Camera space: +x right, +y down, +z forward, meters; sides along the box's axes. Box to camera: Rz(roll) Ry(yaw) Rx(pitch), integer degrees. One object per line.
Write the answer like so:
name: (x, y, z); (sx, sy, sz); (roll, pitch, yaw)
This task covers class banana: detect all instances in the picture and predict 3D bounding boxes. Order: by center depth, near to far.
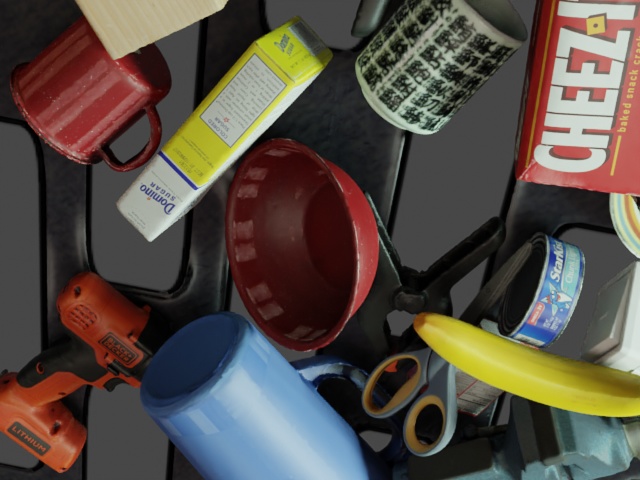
banana: (0.165, 0.094, 0.792); (0.198, 0.037, 0.070); (14, 145, 11)

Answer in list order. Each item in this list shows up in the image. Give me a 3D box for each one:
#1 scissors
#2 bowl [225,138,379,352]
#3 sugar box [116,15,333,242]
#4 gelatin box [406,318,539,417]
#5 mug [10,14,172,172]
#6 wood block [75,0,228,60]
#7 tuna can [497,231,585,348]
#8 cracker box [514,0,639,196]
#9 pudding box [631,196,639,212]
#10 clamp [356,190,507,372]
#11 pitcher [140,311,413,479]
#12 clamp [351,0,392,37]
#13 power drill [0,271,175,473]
scissors: (0.112, 0.096, 0.839); (0.202, 0.016, 0.096); (-40, 64, 30)
bowl: (-0.005, 0.001, 0.816); (0.055, 0.162, 0.162); (-10, 134, -38)
sugar box: (-0.071, -0.081, 0.779); (0.048, 0.093, 0.176); (47, 118, -3)
gelatin box: (0.128, 0.105, 0.889); (0.073, 0.030, 0.089); (20, 127, -33)
mug: (-0.157, -0.105, 0.776); (0.082, 0.093, 0.117); (-36, 80, 22)
wood block: (-0.142, -0.237, 0.696); (0.091, 0.090, 0.206); (-21, 116, 21)
tuna can: (0.169, 0.039, 0.821); (0.033, 0.086, 0.086); (20, 123, -5)
cracker box: (0.238, -0.107, 0.661); (0.214, 0.072, 0.164); (7, 122, 7)
pudding box: (0.279, -0.024, 0.732); (0.113, 0.090, 0.039); (4, 116, 1)
clamp: (0.083, 0.037, 0.863); (0.120, 0.039, 0.171); (8, 129, 10)
pitcher: (-0.032, 0.168, 0.900); (0.145, 0.149, 0.242); (-18, 125, 31)
clamp: (0.062, -0.240, 0.682); (0.210, 0.036, 0.164); (-24, 103, 18)
power drill: (-0.195, 0.133, 0.960); (0.184, 0.057, 0.188); (43, 117, -16)
